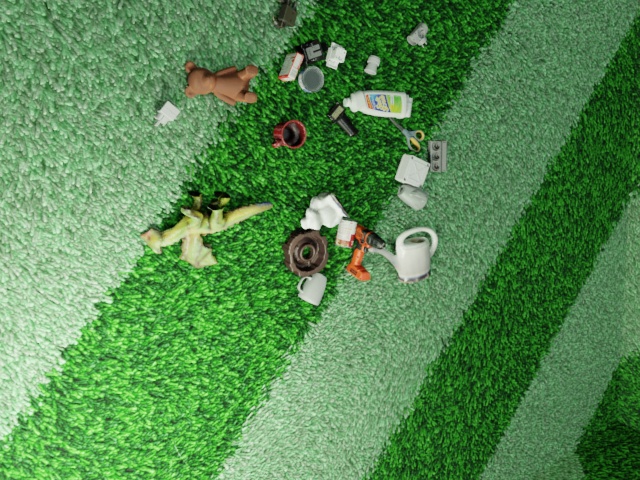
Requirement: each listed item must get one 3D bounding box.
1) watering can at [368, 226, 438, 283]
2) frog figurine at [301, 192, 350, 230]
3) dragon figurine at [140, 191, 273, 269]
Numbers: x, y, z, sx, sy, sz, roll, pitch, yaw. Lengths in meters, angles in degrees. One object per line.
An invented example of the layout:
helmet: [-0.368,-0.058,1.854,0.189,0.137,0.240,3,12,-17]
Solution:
watering can: [0.339,0.071,2.056,0.350,0.104,0.221,-17,109,-28]
frog figurine: [0.006,-0.092,1.838,0.159,0.125,0.135,-34,132,8]
dragon figurine: [-0.355,-0.024,1.646,0.410,0.124,0.239,2,116,-29]
